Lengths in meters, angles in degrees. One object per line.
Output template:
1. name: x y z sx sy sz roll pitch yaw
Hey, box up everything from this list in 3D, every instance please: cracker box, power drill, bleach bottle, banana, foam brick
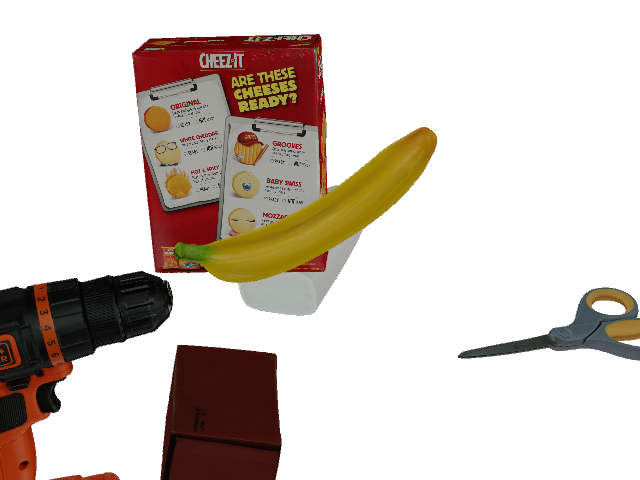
1. cracker box: -0.077 -0.078 0.985 0.164 0.214 0.072 0 23 5
2. power drill: -0.175 0.115 0.698 0.184 0.188 0.057 -12 25 -8
3. bleach bottle: -0.007 -0.004 1.330 0.103 0.068 0.250 7 33 19
4. banana: -0.002 -0.016 0.754 0.198 0.037 0.069 -27 -21 3
5. foam brick: -0.049 0.094 0.519 0.053 0.051 0.078 8 26 -7

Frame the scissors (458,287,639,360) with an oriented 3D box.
1. scissors: 0.197 0.069 0.873 0.201 0.016 0.096 3 32 -12
